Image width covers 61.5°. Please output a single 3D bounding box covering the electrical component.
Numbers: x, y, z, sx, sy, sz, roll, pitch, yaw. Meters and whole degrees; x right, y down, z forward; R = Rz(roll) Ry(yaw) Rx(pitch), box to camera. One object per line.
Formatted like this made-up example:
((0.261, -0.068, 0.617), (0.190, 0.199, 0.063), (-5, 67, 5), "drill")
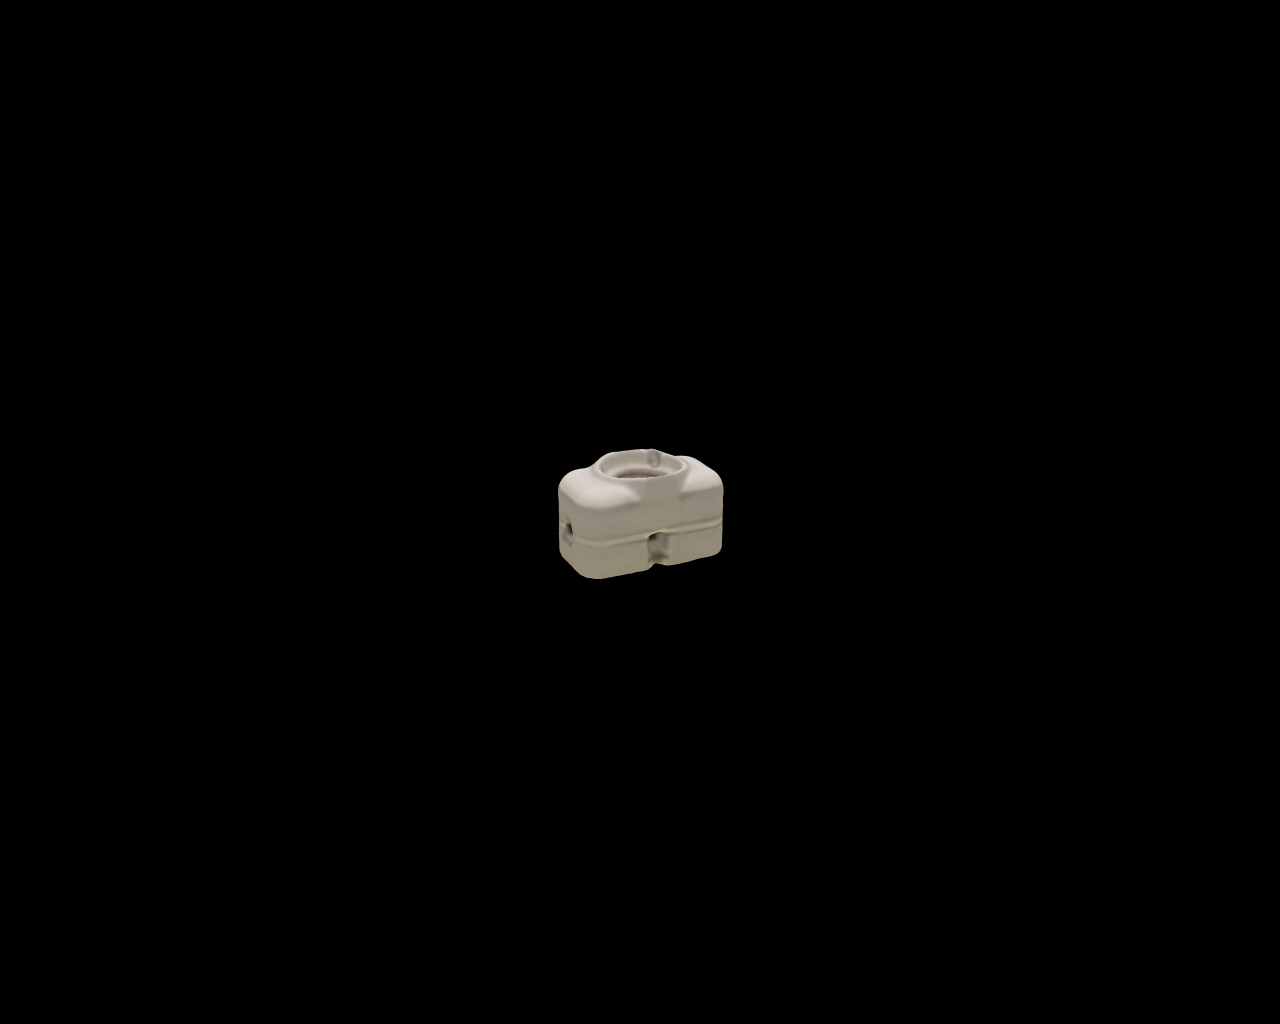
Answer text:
((0.001, -0.003, 0.650), (0.095, 0.059, 0.054), (-10, 24, -22), "electrical component")
